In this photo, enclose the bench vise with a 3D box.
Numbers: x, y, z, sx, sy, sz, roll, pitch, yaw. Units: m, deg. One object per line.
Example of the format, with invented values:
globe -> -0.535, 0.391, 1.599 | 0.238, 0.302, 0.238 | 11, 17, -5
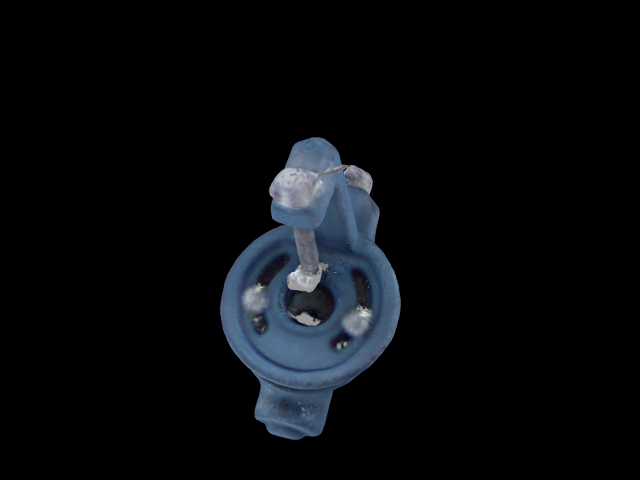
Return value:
bench vise -> -0.008, 0.002, 0.400 | 0.121, 0.220, 0.207 | -2, 46, -1
